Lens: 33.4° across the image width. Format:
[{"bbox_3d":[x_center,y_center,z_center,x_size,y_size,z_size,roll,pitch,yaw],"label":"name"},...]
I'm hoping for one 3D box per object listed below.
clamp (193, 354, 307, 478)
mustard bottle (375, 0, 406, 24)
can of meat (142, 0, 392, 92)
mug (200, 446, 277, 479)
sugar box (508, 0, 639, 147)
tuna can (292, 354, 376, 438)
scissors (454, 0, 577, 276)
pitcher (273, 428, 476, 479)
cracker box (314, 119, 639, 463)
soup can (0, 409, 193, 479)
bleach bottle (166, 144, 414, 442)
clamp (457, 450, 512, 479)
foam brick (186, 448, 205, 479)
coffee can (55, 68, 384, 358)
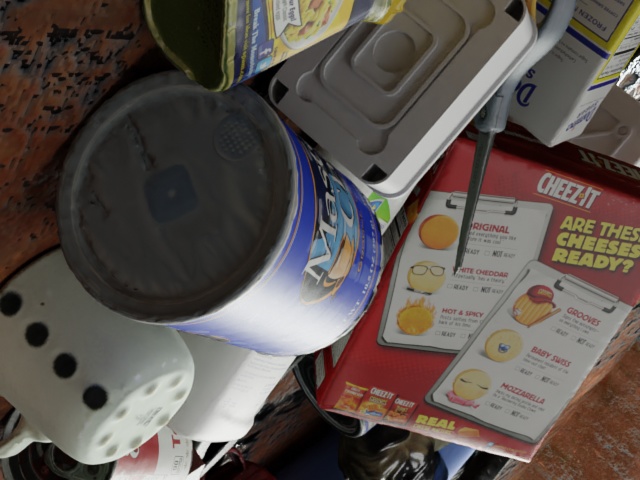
[{"bbox_3d":[-0.050,0.100,0.738,0.172,0.039,0.120,-54,155,16],"label":"clamp"},{"bbox_3d":[0.059,-0.171,0.425,0.096,0.058,0.192,-31,155,-50],"label":"mustard bottle"},{"bbox_3d":[-0.017,-0.112,0.391,0.083,0.057,0.102,-33,155,-27],"label":"can of meat"},{"bbox_3d":[-0.077,0.216,0.843,0.081,0.093,0.117,-28,116,-50],"label":"mug"},{"bbox_3d":[0.144,-0.148,0.582,0.048,0.093,0.176,-23,150,-44],"label":"sugar box"},{"bbox_3d":[0.016,0.105,0.802,0.033,0.086,0.086,-34,156,-24],"label":"tuna can"},{"bbox_3d":[0.100,-0.073,0.560,0.016,0.096,0.202,2,97,-19],"label":"scissors"},{"bbox_3d":[0.054,0.230,1.031,0.242,0.149,0.145,-36,148,-33],"label":"pitcher"},{"bbox_3d":[0.109,0.033,0.700,0.072,0.164,0.214,-98,-151,-58],"label":"cracker box"},{"bbox_3d":[-0.120,0.117,0.591,0.068,0.068,0.102,-48,159,2],"label":"soup can"},{"bbox_3d":[-0.004,0.001,0.613,0.251,0.068,0.102,-51,162,4],"label":"bleach bottle"},{"bbox_3d":[0.110,0.243,0.928,0.209,0.036,0.165,-38,159,-44],"label":"clamp"},{"bbox_3d":[-0.121,0.155,0.679,0.078,0.051,0.053,-29,153,-39],"label":"foam brick"},{"bbox_3d":[-0.037,-0.005,0.479,0.103,0.103,0.140,-48,159,3],"label":"coffee can"}]
